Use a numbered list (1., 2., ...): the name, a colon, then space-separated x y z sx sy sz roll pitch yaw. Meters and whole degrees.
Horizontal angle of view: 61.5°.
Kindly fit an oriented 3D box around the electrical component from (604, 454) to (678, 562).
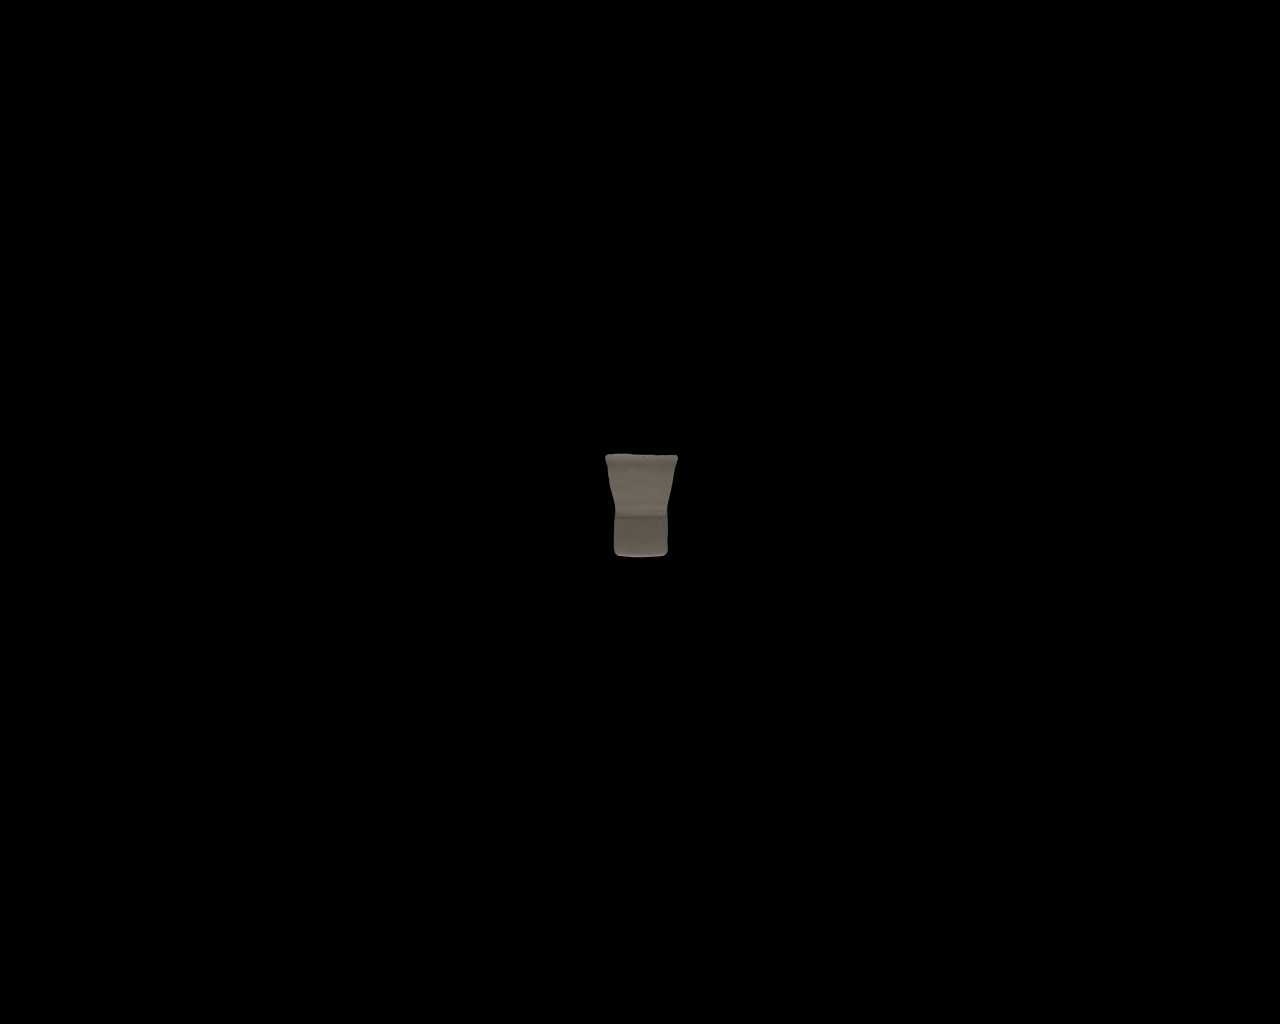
1. electrical component: 0.001 -0.003 0.650 0.044 0.065 0.044 0 2 0
